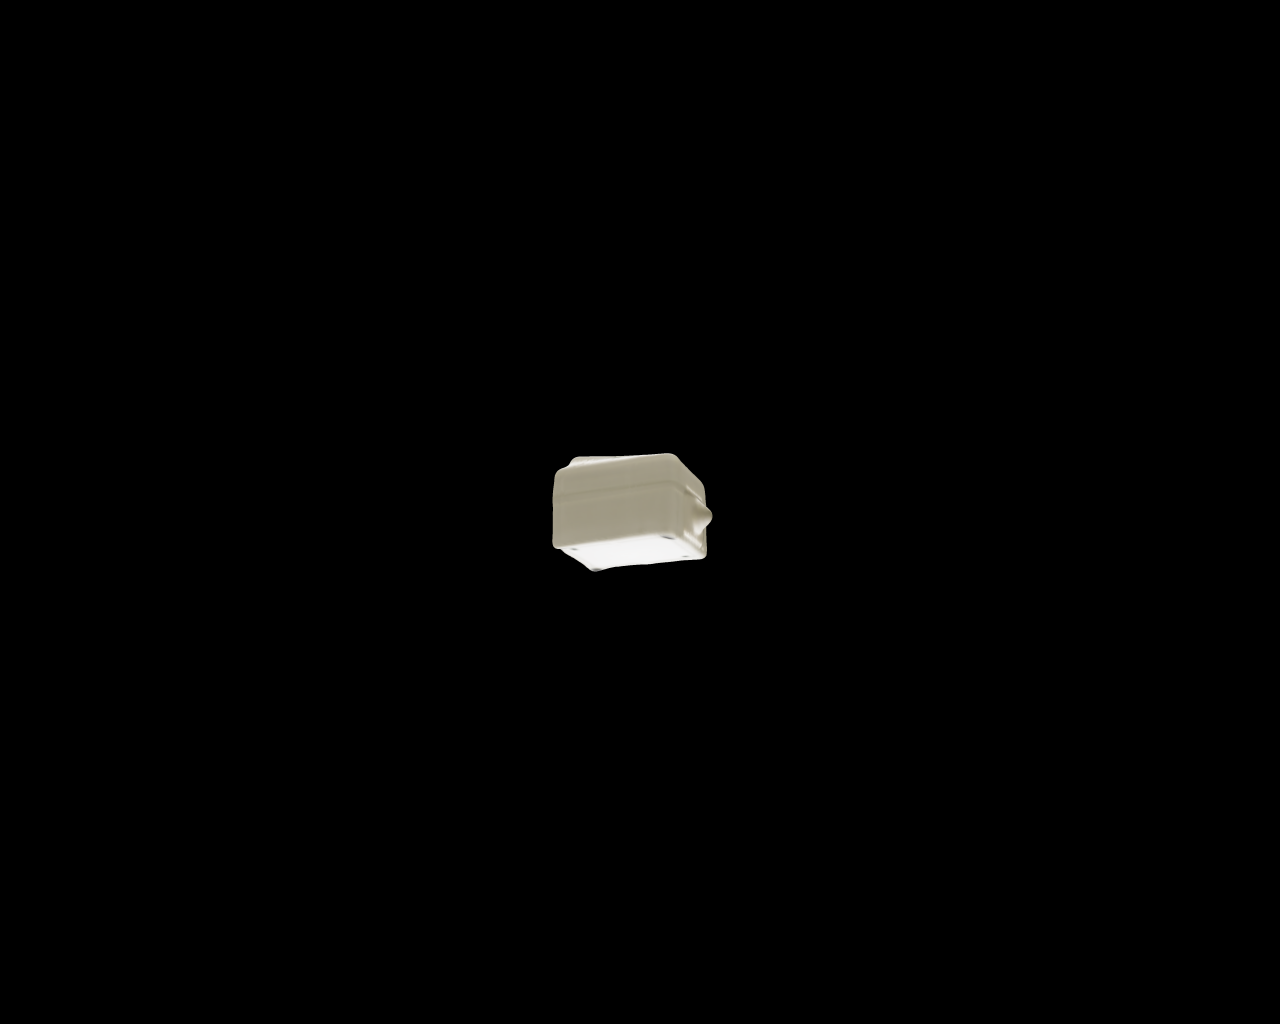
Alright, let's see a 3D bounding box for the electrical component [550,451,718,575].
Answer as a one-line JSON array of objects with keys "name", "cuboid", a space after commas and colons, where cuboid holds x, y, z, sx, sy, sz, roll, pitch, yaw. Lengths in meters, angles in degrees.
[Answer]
[{"name": "electrical component", "cuboid": [0.001, -0.003, 0.650, 0.096, 0.061, 0.061, -7, -19, 20]}]
